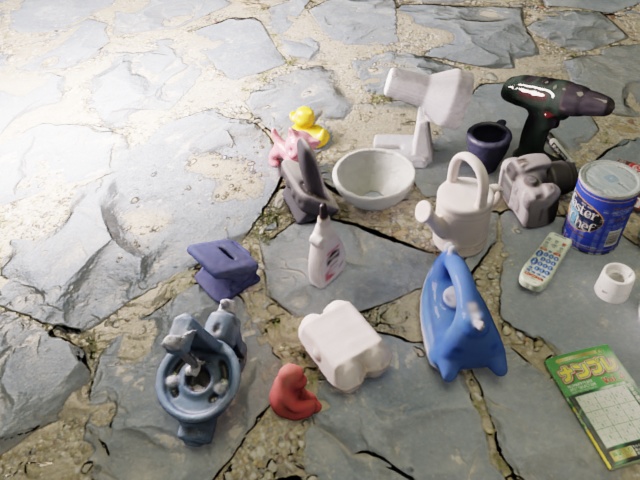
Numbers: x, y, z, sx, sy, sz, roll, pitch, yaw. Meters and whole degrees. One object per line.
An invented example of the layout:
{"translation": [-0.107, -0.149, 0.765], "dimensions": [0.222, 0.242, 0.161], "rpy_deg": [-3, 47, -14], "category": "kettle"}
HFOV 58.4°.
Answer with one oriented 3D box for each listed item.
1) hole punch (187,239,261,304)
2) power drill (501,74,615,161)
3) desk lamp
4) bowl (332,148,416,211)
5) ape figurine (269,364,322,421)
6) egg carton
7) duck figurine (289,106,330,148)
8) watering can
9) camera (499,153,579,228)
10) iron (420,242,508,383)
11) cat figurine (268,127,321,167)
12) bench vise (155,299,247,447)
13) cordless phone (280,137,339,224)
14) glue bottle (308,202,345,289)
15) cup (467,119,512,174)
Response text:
{"translation": [-0.171, 0.040, 1.024], "dimensions": [0.101, 0.091, 0.108], "rpy_deg": [-34, 52, -26], "category": "hole punch"}
{"translation": [0.466, -0.234, 1.162], "dimensions": [0.076, 0.209, 0.228], "rpy_deg": [-33, 51, -25], "category": "power drill"}
{"translation": [0.212, -0.262, 1.208], "dimensions": [0.203, 0.214, 0.118], "rpy_deg": [3, 45, 8], "category": "desk lamp"}
{"translation": [0.110, -0.111, 1.164], "dimensions": [0.167, 0.075, 0.167], "rpy_deg": [-2, 45, 3], "category": "bowl"}
{"translation": [-0.039, 0.216, 0.835], "dimensions": [0.076, 0.092, 0.077], "rpy_deg": [-7, 45, -2], "category": "ape figurine"}
{"translation": [0.036, 0.164, 0.897], "dimensions": [0.107, 0.069, 0.150], "rpy_deg": [-27, 49, -20], "category": "egg carton"}
{"translation": [-0.028, -0.266, 1.323], "dimensions": [0.104, 0.086, 0.078], "rpy_deg": [22, 51, 25], "category": "duck figurine"}
{"translation": [0.253, -0.065, 1.020], "dimensions": [0.100, 0.194, 0.173], "rpy_deg": [31, 55, 31], "category": "watering can"}
{"translation": [0.437, -0.112, 1.118], "dimensions": [0.137, 0.101, 0.143], "rpy_deg": [-10, 45, -5], "category": "camera"}
{"translation": [0.217, 0.088, 0.907], "dimensions": [0.118, 0.142, 0.258], "rpy_deg": [-6, 45, -1], "category": "iron"}
{"translation": [-0.059, -0.203, 1.240], "dimensions": [0.127, 0.118, 0.067], "rpy_deg": [30, 55, 30], "category": "cat figurine"}
{"translation": [-0.176, 0.156, 0.816], "dimensions": [0.121, 0.220, 0.207], "rpy_deg": [-7, 45, -2], "category": "bench vise"}
{"translation": [-0.028, -0.139, 1.125], "dimensions": [0.094, 0.185, 0.147], "rpy_deg": [-21, 47, -15], "category": "cordless phone"}
{"translation": [0.009, 0.004, 0.987], "dimensions": [0.037, 0.173, 0.078], "rpy_deg": [25, 52, 27], "category": "glue bottle"}
{"translation": [0.358, -0.196, 1.213], "dimensions": [0.091, 0.095, 0.118], "rpy_deg": [25, 52, 27], "category": "cup"}
